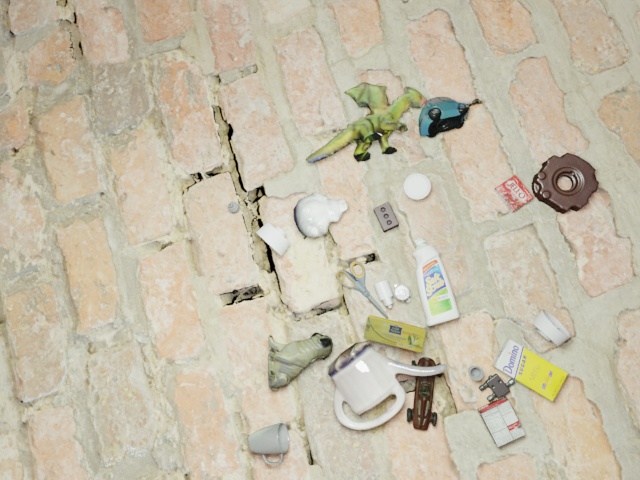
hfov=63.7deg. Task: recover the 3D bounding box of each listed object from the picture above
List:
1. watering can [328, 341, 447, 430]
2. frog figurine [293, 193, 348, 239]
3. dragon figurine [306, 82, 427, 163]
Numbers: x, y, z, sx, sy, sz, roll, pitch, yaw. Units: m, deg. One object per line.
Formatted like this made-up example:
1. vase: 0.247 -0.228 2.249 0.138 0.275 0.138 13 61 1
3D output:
1. watering can: 0.167 0.386 1.468 0.346 0.104 0.226 -39 78 9
2. frog figurine: 0.005 -0.079 1.567 0.159 0.121 0.140 -13 61 17
3. dragon figurine: 0.140 -0.385 1.622 0.410 0.120 0.248 -11 63 4
